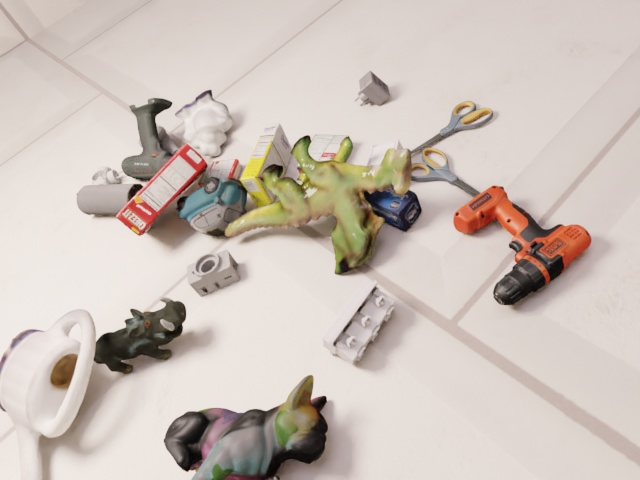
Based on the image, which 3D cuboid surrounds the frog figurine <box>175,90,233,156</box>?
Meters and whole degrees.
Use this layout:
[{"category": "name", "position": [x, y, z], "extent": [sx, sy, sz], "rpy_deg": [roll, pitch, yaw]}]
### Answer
[{"category": "frog figurine", "position": [-0.288, -0.288, 1.345], "extent": [0.138, 0.121, 0.160], "rpy_deg": [-27, 81, -12]}]

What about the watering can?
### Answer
[{"category": "watering can", "position": [-0.490, 0.288, 0.896], "extent": [0.224, 0.103, 0.352], "rpy_deg": [0, 70, 38]}]

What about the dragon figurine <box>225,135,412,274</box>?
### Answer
[{"category": "dragon figurine", "position": [0.003, -0.048, 0.960], "extent": [0.405, 0.122, 0.247], "rpy_deg": [-41, 64, 22]}]
